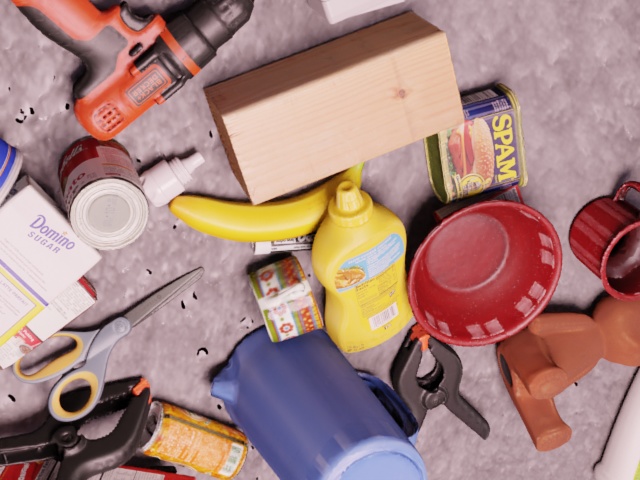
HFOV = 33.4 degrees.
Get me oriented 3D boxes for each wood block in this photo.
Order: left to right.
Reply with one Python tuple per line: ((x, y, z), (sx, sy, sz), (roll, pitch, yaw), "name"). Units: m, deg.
((0.012, -0.120, 0.957), (0.206, 0.090, 0.091), (-22, 119, -8), "wood block")

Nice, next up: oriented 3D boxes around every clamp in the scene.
((-0.248, 0.195, 1.007), (0.209, 0.165, 0.036), (-44, 151, -39), "clamp")
((0.112, 0.174, 1.162), (0.120, 0.039, 0.171), (-27, 116, -11), "clamp")

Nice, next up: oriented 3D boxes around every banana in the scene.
((-0.042, -0.033, 1.014), (0.197, 0.037, 0.069), (-16, 98, -13), "banana")

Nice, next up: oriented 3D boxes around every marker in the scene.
((-0.007, 0.001, 1.050), (0.121, 0.020, 0.020), (-3, 115, -17), "marker")

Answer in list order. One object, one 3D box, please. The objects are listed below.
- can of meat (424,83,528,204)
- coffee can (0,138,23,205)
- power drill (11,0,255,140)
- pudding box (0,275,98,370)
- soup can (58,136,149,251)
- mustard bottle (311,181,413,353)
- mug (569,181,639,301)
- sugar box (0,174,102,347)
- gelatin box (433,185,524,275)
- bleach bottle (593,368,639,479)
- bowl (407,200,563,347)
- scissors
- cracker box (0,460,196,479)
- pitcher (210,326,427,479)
((0.149, -0.092, 1.037), (0.084, 0.057, 0.102), (-16, 118, -8), "can of meat")
((-0.327, -0.072, 0.857), (0.103, 0.103, 0.140), (-47, 119, 6), "coffee can")
((-0.169, -0.197, 0.877), (0.184, 0.057, 0.187), (-40, 120, 3), "power drill")
((-0.274, 0.052, 0.973), (0.113, 0.039, 0.090), (-37, 118, -2), "pudding box")
((-0.187, -0.041, 0.920), (0.068, 0.102, 0.068), (-8, 117, -15), "soup can")
((0.039, 0.019, 1.023), (0.096, 0.058, 0.191), (-29, 136, -16), "mustard bottle")
((0.318, -0.006, 1.119), (0.093, 0.081, 0.117), (-1, 115, -19), "mug")
((-0.284, 0.036, 0.916), (0.176, 0.048, 0.093), (-42, 115, -3), "sugar box")
((0.170, -0.015, 1.095), (0.089, 0.030, 0.073), (-27, 119, -1), "gelatin box")
((0.403, 0.183, 1.251), (0.102, 0.068, 0.251), (3, 111, -20), "bleach bottle")
((0.156, 0.024, 1.059), (0.162, 0.055, 0.162), (-6, 117, -12), "bowl")
((-0.190, 0.104, 1.016), (0.201, 0.016, 0.096), (-20, 84, -8), "scissors")
((-0.237, 0.301, 1.046), (0.213, 0.072, 0.164), (9, 112, 1), "cracker box")
((0.013, 0.180, 1.013), (0.149, 0.243, 0.145), (-39, 119, -6), "pitcher")
